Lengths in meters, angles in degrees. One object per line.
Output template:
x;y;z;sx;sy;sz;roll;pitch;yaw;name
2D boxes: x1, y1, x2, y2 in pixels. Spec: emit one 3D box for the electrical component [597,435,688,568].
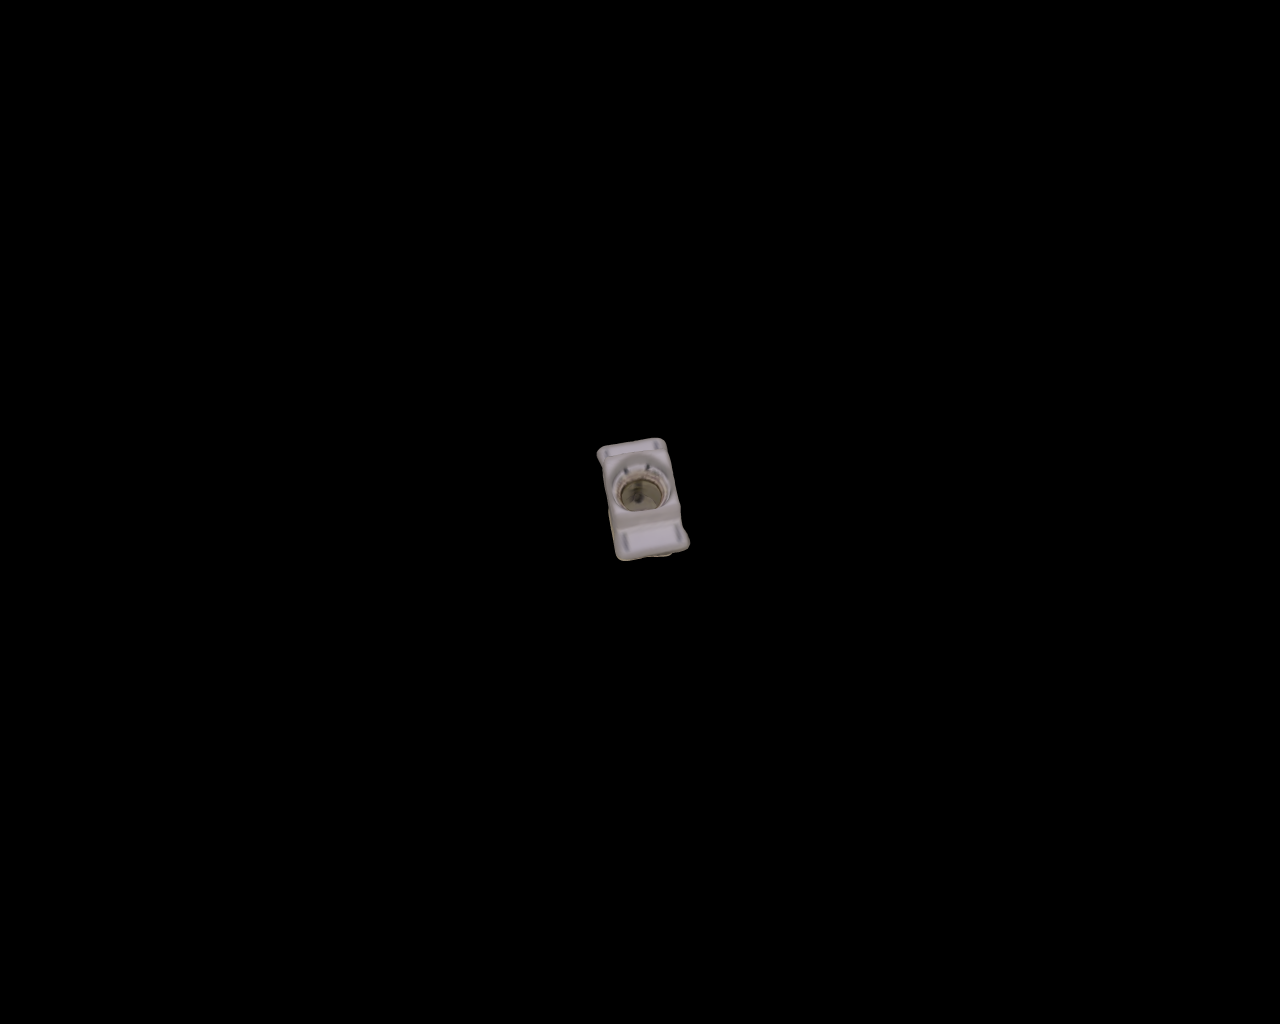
0.001;-0.003;0.650;0.042;0.081;0.063;-7;-32;-5;electrical component
